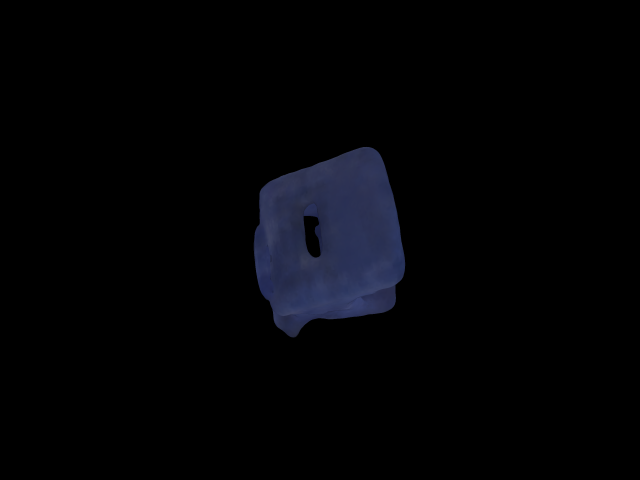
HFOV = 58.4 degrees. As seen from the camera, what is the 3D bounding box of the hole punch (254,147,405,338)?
[{"bbox_3d":[0.004,0.001,0.400,0.101,0.091,0.108,-8,66,-3],"label":"hole punch"}]
